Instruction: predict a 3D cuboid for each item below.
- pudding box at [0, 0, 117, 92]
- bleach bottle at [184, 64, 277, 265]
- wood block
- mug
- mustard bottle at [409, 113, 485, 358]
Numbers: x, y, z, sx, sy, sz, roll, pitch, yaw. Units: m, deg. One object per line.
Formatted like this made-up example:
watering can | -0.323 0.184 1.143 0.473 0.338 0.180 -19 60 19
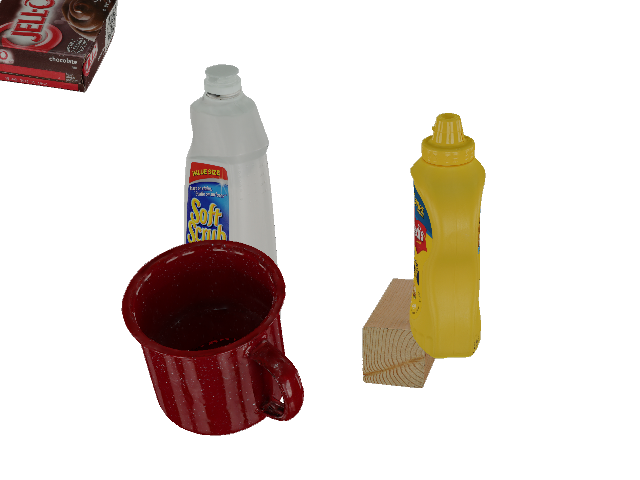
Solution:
pudding box | -0.221 -0.167 0.868 0.090 0.039 0.113 9 35 -1
bleach bottle | -0.085 -0.037 0.954 0.067 0.251 0.103 -25 39 -34
wood block | 0.130 0.134 1.599 0.091 0.090 0.205 4 19 15
mug | -0.054 0.065 0.623 0.117 0.081 0.093 28 52 31
mustard bottle | 0.101 -0.008 0.852 0.058 0.192 0.096 -2 26 0
